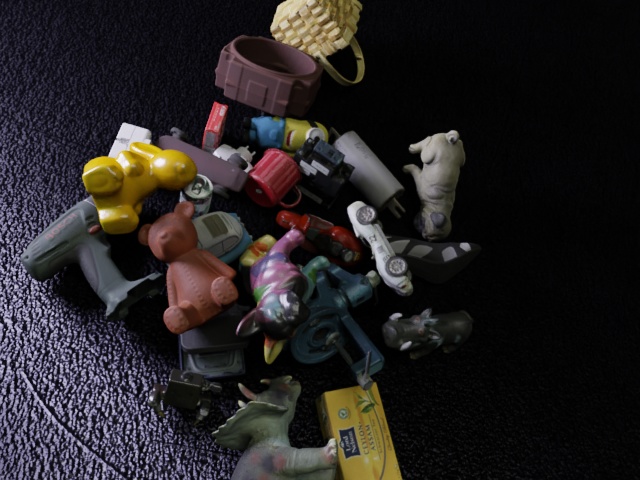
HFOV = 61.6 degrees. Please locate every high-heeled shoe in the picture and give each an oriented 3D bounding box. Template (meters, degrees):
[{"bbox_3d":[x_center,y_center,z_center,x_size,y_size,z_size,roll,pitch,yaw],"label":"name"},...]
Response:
[{"bbox_3d":[0.204,0.017,1.092,0.249,0.086,0.145,-18,56,-32],"label":"high-heeled shoe"}]

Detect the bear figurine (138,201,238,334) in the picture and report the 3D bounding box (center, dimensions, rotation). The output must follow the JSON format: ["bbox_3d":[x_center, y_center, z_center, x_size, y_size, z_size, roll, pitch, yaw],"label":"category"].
[{"bbox_3d":[-0.210,0.035,0.837,0.120,0.132,0.196,-29,86,-3],"label":"bear figurine"}]

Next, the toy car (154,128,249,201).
[{"bbox_3d":[-0.228,-0.142,1.025,0.202,0.053,0.089,24,73,11],"label":"toy car"}]

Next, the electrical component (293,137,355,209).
[{"bbox_3d":[0.000,-0.136,1.066,0.115,0.134,0.058,33,59,-1],"label":"electrical component"}]

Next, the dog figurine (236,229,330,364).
[{"bbox_3d":[-0.083,0.093,0.881,0.108,0.192,0.219,53,41,-28],"label":"dog figurine"}]

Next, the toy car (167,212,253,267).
[{"bbox_3d":[-0.194,0.001,0.952,0.162,0.103,0.109,-26,74,-25],"label":"toy car"}]

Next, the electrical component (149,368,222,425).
[{"bbox_3d":[-0.213,0.246,0.841,0.102,0.078,0.045,20,35,-14],"label":"electrical component"}]

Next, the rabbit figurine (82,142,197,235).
[{"bbox_3d":[-0.290,-0.100,0.898,0.173,0.121,0.162,-19,26,-6],"label":"rabbit figurine"}]

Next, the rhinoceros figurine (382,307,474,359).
[{"bbox_3d":[0.196,0.170,0.982,0.190,0.112,0.073,-1,66,-27],"label":"rhinoceros figurine"}]

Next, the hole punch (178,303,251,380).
[{"bbox_3d":[-0.180,0.167,0.890,0.142,0.092,0.116,-4,35,-17],"label":"hole punch"}]

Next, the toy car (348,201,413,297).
[{"bbox_3d":[0.111,0.016,0.983,0.056,0.073,0.202,-29,64,4],"label":"toy car"}]

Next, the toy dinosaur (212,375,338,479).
[{"bbox_3d":[-0.077,0.394,0.781,0.192,0.131,0.405,6,68,6],"label":"toy dinosaur"}]

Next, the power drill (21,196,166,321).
[{"bbox_3d":[-0.356,0.018,0.907,0.207,0.086,0.232,47,58,4],"label":"power drill"}]

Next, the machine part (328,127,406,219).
[{"bbox_3d":[0.097,-0.145,1.133,0.079,0.079,0.243,-32,77,-28],"label":"machine part"}]

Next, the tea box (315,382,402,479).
[{"bbox_3d":[0.061,0.329,0.880,0.098,0.068,0.169,-7,67,-21],"label":"tea box"}]

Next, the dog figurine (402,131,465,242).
[{"bbox_3d":[0.254,-0.109,1.115,0.121,0.172,0.191,-1,56,-6],"label":"dog figurine"}]

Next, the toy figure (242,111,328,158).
[{"bbox_3d":[-0.070,-0.222,1.121,0.180,0.082,0.089,9,50,-8],"label":"toy figure"}]

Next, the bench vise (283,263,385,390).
[{"bbox_3d":[0.039,0.151,0.913,0.224,0.128,0.241,-22,40,-18],"label":"bench vise"}]

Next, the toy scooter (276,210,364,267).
[{"bbox_3d":[-0.002,-0.003,0.997,0.184,0.135,0.075,27,95,1],"label":"toy scooter"}]

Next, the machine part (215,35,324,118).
[{"bbox_3d":[-0.102,-0.349,1.130,0.201,0.087,0.201,21,35,0],"label":"machine part"}]
